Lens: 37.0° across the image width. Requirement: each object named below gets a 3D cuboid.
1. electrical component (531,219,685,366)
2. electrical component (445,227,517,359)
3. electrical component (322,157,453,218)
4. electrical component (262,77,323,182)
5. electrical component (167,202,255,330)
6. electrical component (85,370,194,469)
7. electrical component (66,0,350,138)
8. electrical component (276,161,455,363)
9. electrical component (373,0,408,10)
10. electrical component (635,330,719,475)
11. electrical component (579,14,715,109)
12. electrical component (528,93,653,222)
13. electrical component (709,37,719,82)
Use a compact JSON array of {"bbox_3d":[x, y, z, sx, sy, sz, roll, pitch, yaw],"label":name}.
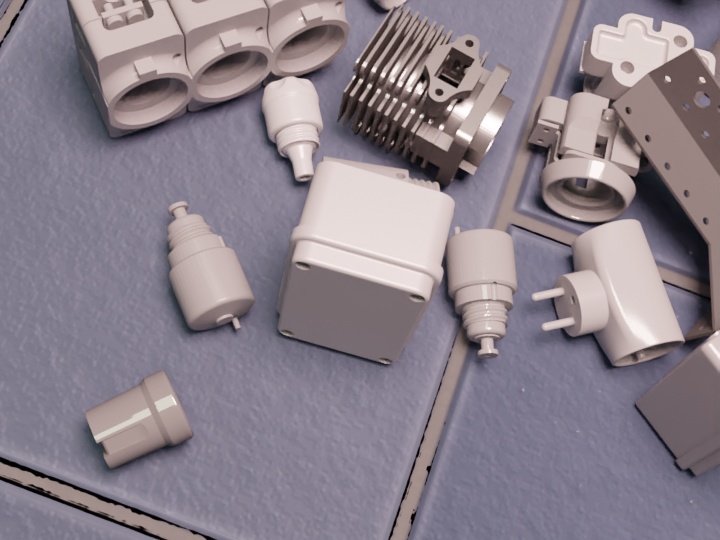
[{"bbox_3d":[0.140,0.017,0.631,0.079,0.043,0.077,-11,71,-12],"label":"electrical component"},{"bbox_3d":[0.071,0.012,0.625,0.040,0.040,0.078,1,69,-8],"label":"electrical component"},{"bbox_3d":[0.015,-0.039,0.635,0.081,0.043,0.043,9,68,-5],"label":"electrical component"},{"bbox_3d":[-0.039,-0.083,0.650,0.035,0.035,0.061,-8,73,-11],"label":"electrical component"},{"bbox_3d":[-0.089,-0.002,0.608,0.040,0.040,0.078,-20,73,-15],"label":"electrical component"},{"bbox_3d":[-0.118,0.080,0.573,0.046,0.040,0.040,-25,74,-11],"label":"electrical component"},{"bbox_3d":[-0.088,-0.140,0.635,0.150,0.089,0.061,-22,73,-16],"label":"electrical component"},{"bbox_3d":[0.000,0.000,0.581,0.078,0.113,0.057,16,65,-2],"label":"electrical component"},{"bbox_3d":[0.014,-0.199,0.701,0.040,0.040,0.046,-38,72,-19],"label":"electrical component"},{"bbox_3d":[0.224,0.053,0.594,0.109,0.108,0.056,-30,73,-18],"label":"electrical component"},{"bbox_3d":[0.175,-0.121,0.683,0.078,0.057,0.058,14,68,-3],"label":"electrical component"},{"bbox_3d":[0.141,-0.066,0.657,0.078,0.058,0.057,17,65,-1],"label":"electrical component"},{"bbox_3d":[0.274,-0.152,0.708,0.054,0.059,0.095,44,69,9],"label":"electrical component"}]
